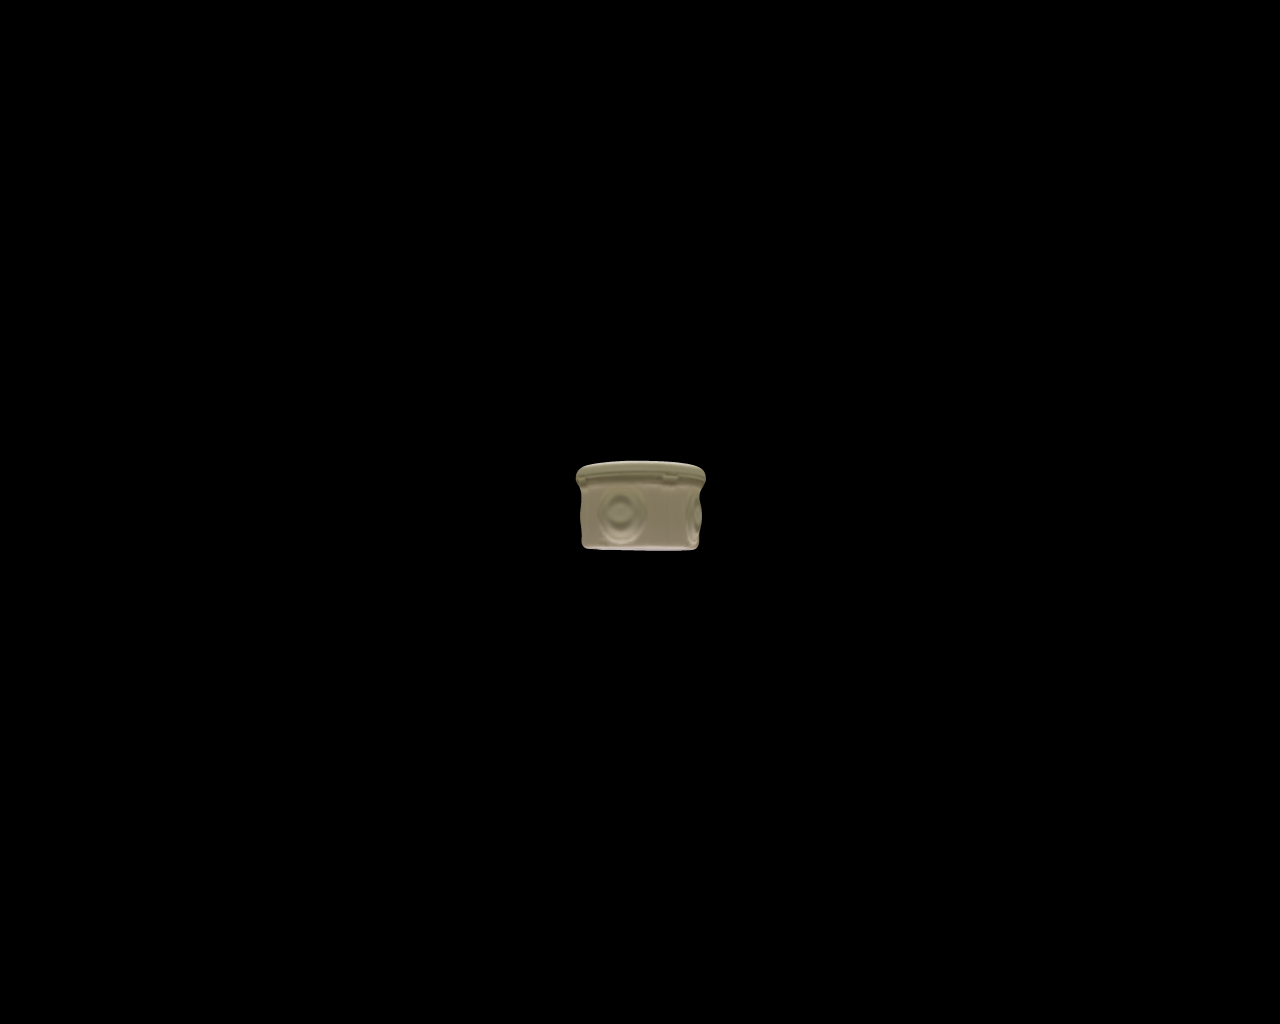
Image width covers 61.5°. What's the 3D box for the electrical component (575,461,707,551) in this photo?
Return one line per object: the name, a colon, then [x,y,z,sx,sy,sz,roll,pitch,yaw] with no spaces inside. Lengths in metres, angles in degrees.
electrical component: [0.001,-0.003,0.650,0.080,0.051,0.080,0,-3,0]
